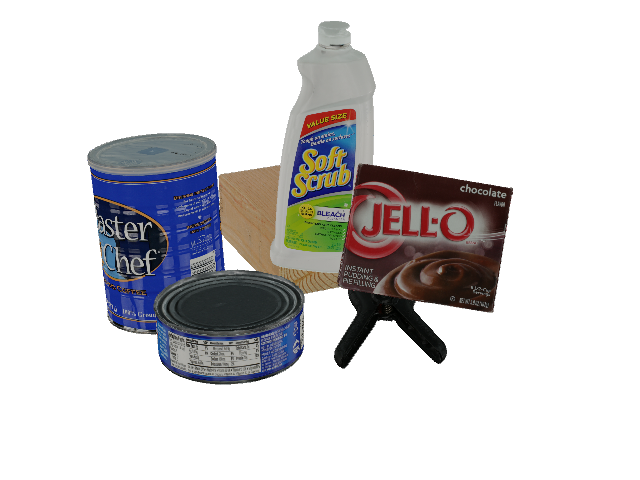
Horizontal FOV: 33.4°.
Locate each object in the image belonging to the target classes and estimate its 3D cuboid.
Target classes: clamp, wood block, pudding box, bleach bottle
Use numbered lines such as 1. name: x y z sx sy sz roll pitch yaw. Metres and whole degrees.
1. clamp: 0.082 0.076 1.194 0.120 0.171 0.039 7 -42 1
2. wood block: -0.050 -0.016 1.335 0.090 0.090 0.206 -10 26 -23
3. pudding box: 0.074 -0.002 0.763 0.113 0.090 0.039 9 -1 2
4. bleach bottle: 0.002 -0.093 1.064 0.102 0.251 0.068 6 27 9

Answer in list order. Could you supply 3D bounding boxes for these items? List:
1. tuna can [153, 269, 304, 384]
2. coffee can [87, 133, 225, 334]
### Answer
1. tuna can: -0.051 0.048 0.611 0.086 0.034 0.086 -1 21 0
2. coffee can: -0.131 -0.008 0.875 0.103 0.140 0.103 -3 20 1
